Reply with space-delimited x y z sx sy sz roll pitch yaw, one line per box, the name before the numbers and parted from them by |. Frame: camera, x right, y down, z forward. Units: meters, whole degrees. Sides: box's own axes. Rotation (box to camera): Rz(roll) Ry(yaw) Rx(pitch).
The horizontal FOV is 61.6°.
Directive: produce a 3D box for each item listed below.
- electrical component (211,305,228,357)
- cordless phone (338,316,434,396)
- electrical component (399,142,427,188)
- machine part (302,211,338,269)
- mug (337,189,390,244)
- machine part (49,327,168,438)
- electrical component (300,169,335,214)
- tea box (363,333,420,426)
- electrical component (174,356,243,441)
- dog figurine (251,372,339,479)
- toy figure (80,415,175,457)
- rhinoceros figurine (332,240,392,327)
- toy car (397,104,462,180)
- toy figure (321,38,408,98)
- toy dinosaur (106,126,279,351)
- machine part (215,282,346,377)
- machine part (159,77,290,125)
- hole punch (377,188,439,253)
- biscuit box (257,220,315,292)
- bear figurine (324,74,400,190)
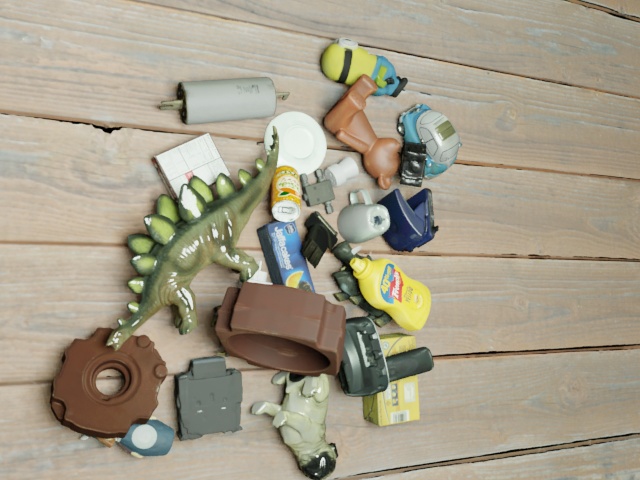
electrical component | -0.160 0.165 0.976 0.078 0.045 0.102 -9 89 -21
cordless phone | 0.118 0.207 1.009 0.184 0.089 0.146 -13 84 -9
electrical component | 0.189 -0.161 1.100 0.048 0.119 0.074 9 113 5
machine part | -0.002 -0.003 1.025 0.084 0.039 0.139 51 25 -16
mug | 0.092 -0.048 1.066 0.081 0.107 0.109 -4 90 -25
machine part | -0.336 0.227 0.862 0.179 0.056 0.179 12 60 -22
electrical component | -0.005 -0.092 1.073 0.063 0.021 0.094 -20 97 -22
tea box | 0.140 0.276 1.082 0.098 0.068 0.169 1 85 -23
electrical component | -0.197 0.274 0.946 0.115 0.058 0.134 -3 87 -25
dog figurine | -0.009 0.334 1.010 0.172 0.121 0.190 -44 116 -15
toy figure | -0.322 0.316 0.892 0.154 0.057 0.064 22 40 -18
rhinoceros figurine | 0.089 0.087 1.072 0.112 0.073 0.190 -44 103 -19
toy car | 0.245 -0.218 1.147 0.109 0.103 0.161 -32 100 -23
toy figure | 0.089 -0.345 1.103 0.180 0.082 0.089 24 75 -22
toy dinosaur | -0.195 -0.005 0.924 0.471 0.105 0.198 -48 113 -26
machine part | -0.059 0.149 0.885 0.202 0.200 0.087 10 61 8
machine part | -0.170 -0.256 0.986 0.243 0.079 0.079 -10 90 -22
hole punch | 0.169 -0.040 1.089 0.092 0.142 0.116 3 71 -24
biscuit box | -0.058 0.062 1.018 0.059 0.063 0.202 -18 93 -25
bear figurine | 0.105 -0.207 1.074 0.196 0.132 0.120 42 44 -8
